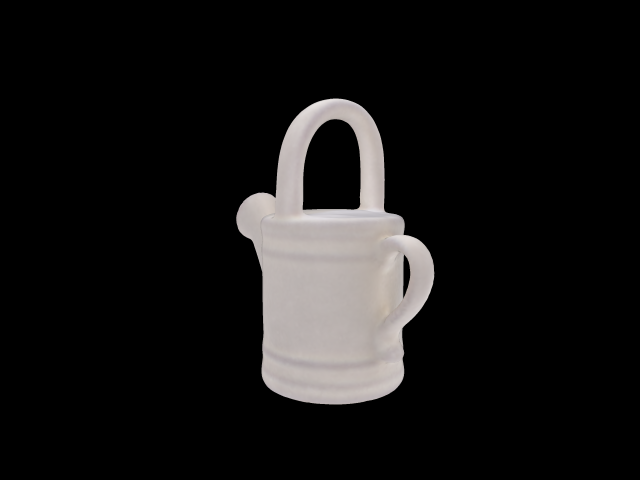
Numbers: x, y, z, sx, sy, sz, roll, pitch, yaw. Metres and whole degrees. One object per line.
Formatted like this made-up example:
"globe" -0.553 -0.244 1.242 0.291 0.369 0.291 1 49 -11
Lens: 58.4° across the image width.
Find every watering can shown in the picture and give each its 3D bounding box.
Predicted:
"watering can" 0.002 0.002 0.398 0.172 0.194 0.101 3 7 26
